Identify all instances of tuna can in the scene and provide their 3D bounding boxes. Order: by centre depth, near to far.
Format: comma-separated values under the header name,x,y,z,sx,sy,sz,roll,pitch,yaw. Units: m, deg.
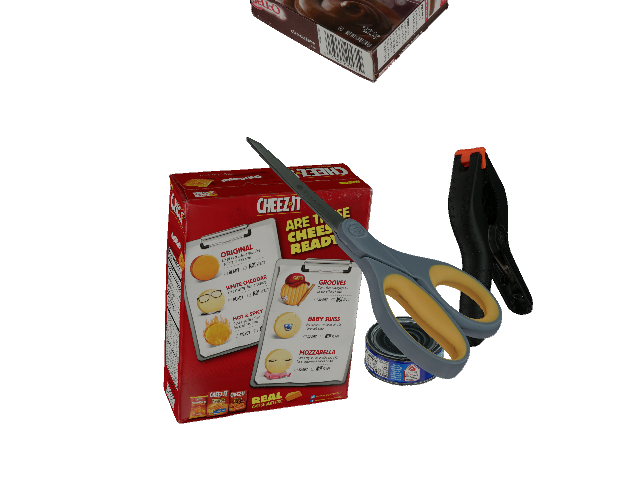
name,x,y,z,sx,sy,sz,roll,pitch,yaw
tuna can,0.090,0.117,1.146,0.086,0.034,0.086,-1,29,0

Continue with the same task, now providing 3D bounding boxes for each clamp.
name,x,y,z,sx,sy,sz,roll,pitch,yaw
clamp,0.141,0.007,0.940,0.039,0.171,0.120,-10,15,31

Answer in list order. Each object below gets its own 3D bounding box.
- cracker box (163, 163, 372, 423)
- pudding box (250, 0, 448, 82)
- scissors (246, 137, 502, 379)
name,x,y,z,sx,sy,sz,roll,pitch,yaw
cracker box,-0.051,0.045,0.934,0.164,0.214,0.072,-5,26,-21
pudding box,0.020,-0.171,0.742,0.114,0.090,0.039,34,-22,20
scissors,0.038,0.001,0.658,0.096,0.202,0.016,-7,-40,-38
